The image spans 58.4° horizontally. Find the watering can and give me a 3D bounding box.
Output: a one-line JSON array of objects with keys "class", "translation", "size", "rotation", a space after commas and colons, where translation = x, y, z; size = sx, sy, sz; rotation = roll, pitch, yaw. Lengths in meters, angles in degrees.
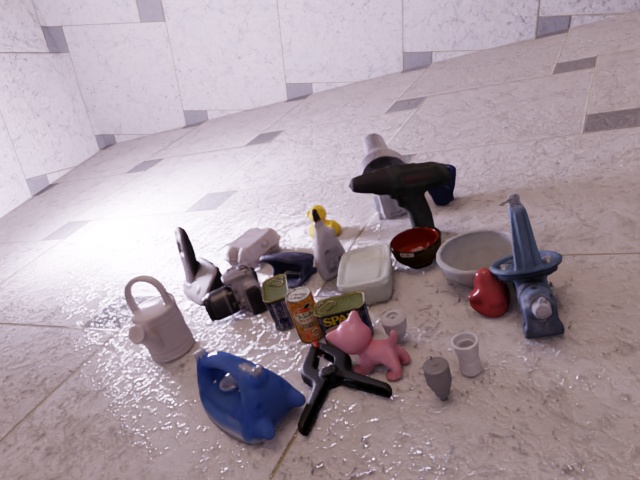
[{"class": "watering can", "translation": [-0.352, 0.164, 1.227], "size": [0.101, 0.194, 0.172], "rotation": [-22, 26, -6]}]

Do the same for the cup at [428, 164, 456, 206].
[{"class": "cup", "translation": [0.320, -0.135, 1.482], "size": [0.092, 0.095, 0.117], "rotation": [-22, 26, -7]}]

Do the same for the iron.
[{"class": "iron", "translation": [-0.155, 0.246, 0.993], "size": [0.257, 0.142, 0.119], "rotation": [7, 36, 42]}]

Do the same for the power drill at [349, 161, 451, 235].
[{"class": "power drill", "translation": [0.198, -0.082, 1.328], "size": [0.229, 0.209, 0.075], "rotation": [-20, 26, -3]}]

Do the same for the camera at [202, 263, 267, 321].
[{"class": "camera", "translation": [-0.205, 0.119, 1.325], "size": [0.137, 0.101, 0.142], "rotation": [-24, 26, -11]}]

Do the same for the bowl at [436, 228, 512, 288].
[{"class": "bowl", "translation": [0.321, 0.047, 1.144], "size": [0.167, 0.075, 0.167], "rotation": [-15, 26, 8]}]

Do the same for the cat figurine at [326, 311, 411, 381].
[{"class": "cat figurine", "translation": [0.081, 0.178, 0.997], "size": [0.127, 0.118, 0.067], "rotation": [-3, 30, 29]}]

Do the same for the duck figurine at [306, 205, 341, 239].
[{"class": "duck figurine", "translation": [0.004, -0.053, 1.543], "size": [0.104, 0.086, 0.078], "rotation": [10, 38, 45]}]

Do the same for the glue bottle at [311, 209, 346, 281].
[{"class": "glue bottle", "translation": [0.012, 0.005, 1.321], "size": [0.078, 0.173, 0.037], "rotation": [-30, 28, -22]}]

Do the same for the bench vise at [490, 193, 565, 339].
[{"class": "bench vise", "translation": [0.361, 0.040, 0.963], "size": [0.121, 0.220, 0.207], "rotation": [-20, 26, -2]}]

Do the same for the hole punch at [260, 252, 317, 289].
[{"class": "hole punch", "translation": [-0.076, 0.055, 1.376], "size": [0.108, 0.091, 0.101], "rotation": [2, 32, 36]}]

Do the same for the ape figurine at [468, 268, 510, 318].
[{"class": "ape figurine", "translation": [0.308, 0.091, 1.048], "size": [0.077, 0.092, 0.076], "rotation": [-15, 26, 7]}]

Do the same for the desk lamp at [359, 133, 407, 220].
[{"class": "desk lamp", "translation": [0.167, -0.164, 1.504], "size": [0.118, 0.214, 0.203], "rotation": [-16, 26, 5]}]

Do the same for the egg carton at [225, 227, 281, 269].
[{"class": "egg carton", "translation": [-0.178, 0.022, 1.535], "size": [0.107, 0.069, 0.150], "rotation": [3, 33, 38]}]

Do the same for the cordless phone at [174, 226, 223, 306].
[{"class": "cordless phone", "translation": [-0.307, 0.062, 1.409], "size": [0.094, 0.185, 0.147], "rotation": [-33, 29, -26]}]
